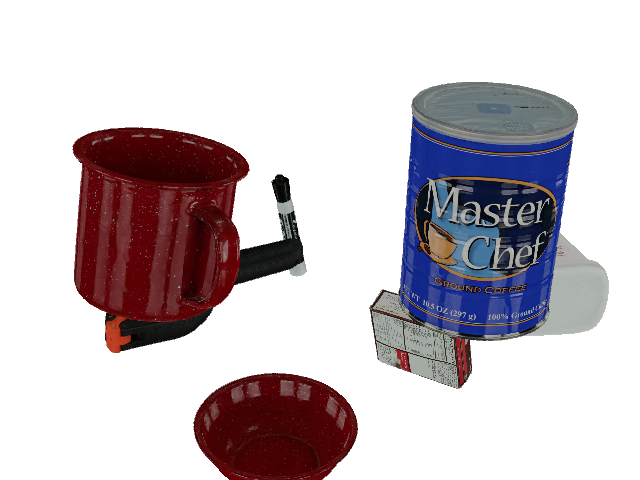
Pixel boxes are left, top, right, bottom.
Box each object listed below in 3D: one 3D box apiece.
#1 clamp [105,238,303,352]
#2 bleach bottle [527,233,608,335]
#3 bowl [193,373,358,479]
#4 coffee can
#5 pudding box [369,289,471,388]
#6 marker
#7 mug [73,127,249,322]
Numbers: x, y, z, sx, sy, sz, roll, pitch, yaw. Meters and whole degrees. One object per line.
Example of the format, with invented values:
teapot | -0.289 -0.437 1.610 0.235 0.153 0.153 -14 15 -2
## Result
clamp | -0.109 0.018 0.810 0.120 0.039 0.171 31 45 29
bleach bottle | 0.171 -0.002 0.995 0.102 0.068 0.251 -3 26 -9
bowl | -0.044 0.202 1.062 0.162 0.055 0.162 1 30 -1
coffee can | 0.106 -0.021 0.693 0.103 0.140 0.103 2 25 -1
pudding box | 0.115 0.113 1.221 0.114 0.090 0.039 15 45 28
marker | -0.034 -0.017 1.162 0.020 0.121 0.020 -8 29 4
mug | -0.082 -0.004 0.571 0.093 0.081 0.117 -12 30 -43
